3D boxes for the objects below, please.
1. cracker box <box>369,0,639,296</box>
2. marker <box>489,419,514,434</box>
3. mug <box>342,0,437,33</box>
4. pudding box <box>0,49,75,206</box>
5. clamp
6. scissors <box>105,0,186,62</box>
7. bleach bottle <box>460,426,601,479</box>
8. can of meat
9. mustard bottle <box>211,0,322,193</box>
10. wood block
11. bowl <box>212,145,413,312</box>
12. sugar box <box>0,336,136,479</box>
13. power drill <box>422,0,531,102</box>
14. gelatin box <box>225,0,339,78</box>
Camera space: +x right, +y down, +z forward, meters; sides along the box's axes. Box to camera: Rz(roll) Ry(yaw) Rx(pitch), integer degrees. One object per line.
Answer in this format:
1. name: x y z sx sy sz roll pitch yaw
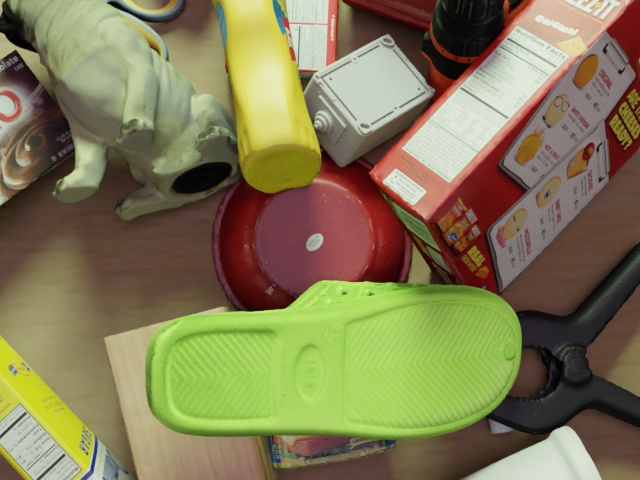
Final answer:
1. cracker box: 0.149 -0.070 0.781 0.213 0.164 0.072 -47 56 -4
2. marker: 0.132 0.091 0.843 0.020 0.020 0.121 -11 86 -2
3. mug: 0.065 -0.211 0.816 0.081 0.117 0.093 20 89 5
4. pudding box: -0.251 -0.076 0.810 0.113 0.039 0.090 -42 104 -28
5. clamp: 0.195 0.086 0.828 0.209 0.036 0.164 -4 84 -11
6. scissors: -0.194 -0.211 0.858 0.202 0.016 0.096 39 86 1
7. bleach bottle: 0.086 0.228 0.797 0.251 0.102 0.068 -21 42 -2
8. can of meat: 0.004 0.126 0.820 0.102 0.057 0.084 -9 89 -2
9. mustard bottle: -0.044 -0.137 0.782 0.058 0.096 0.191 -12 74 3
10. wood block: -0.087 0.160 0.799 0.090 0.091 0.206 -15 86 -2
11. bowl: -0.005 0.001 0.829 0.162 0.055 0.162 0 87 -1
12. sugar box: -0.206 0.146 0.796 0.176 0.093 0.048 44 87 1
13. power drill: 0.152 -0.194 0.790 0.187 0.184 0.057 -43 77 -11
14. gelatin box: -0.030 -0.168 0.852 0.089 0.030 0.073 2 87 0
